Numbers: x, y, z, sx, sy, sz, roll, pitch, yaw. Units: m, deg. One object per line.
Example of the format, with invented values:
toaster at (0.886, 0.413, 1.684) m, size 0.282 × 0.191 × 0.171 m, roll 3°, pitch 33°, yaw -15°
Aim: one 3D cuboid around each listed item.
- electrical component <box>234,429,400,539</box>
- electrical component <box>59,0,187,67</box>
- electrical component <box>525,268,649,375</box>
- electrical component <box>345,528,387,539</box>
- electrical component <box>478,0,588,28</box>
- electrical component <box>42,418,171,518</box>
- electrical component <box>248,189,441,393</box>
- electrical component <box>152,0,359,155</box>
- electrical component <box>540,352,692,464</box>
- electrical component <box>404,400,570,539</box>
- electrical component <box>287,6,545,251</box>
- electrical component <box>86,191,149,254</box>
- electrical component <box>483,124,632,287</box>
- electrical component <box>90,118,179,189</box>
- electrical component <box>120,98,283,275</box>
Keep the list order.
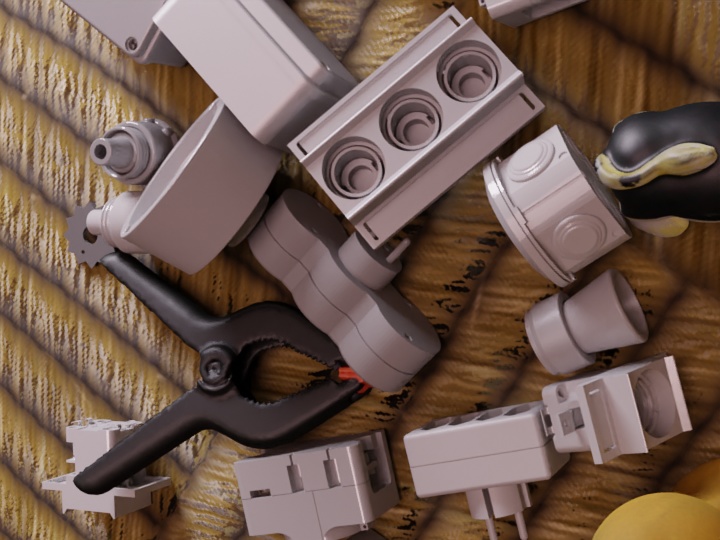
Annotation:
electrical component at (-0.026, 0.139, 0.681) m, size 0.089 × 0.050 × 0.055 m, roll -13°, pitch 89°, yaw 26°
electrical component at (-0.142, -0.206, 0.701) m, size 0.109 × 0.056 × 0.108 m, roll 39°, pitch 109°, yaw 17°
electrical component at (0.126, 0.030, 0.602) m, size 0.055 × 0.045 × 0.045 m, roll -27°, pitch 83°, yaw 25°
electrical component at (-0.023, 0.202, 0.687) m, size 0.076 × 0.047 × 0.083 m, roll 31°, pitch 107°, yaw 20°
electrical component at (0.086, -0.186, 0.599) m, size 0.056 × 0.050 × 0.089 m, roll -16°, pitch 88°, yaw 26°
electrical component at (-0.179, 0.137, 0.759) m, size 0.081 × 0.042 × 0.063 m, roll -1°, pitch 90°, yaw 25°
electrical component at (0.000, 0.000, 0.655) m, size 0.138 × 0.052 × 0.073 m, roll 48°, pitch 112°, yaw 14°
electrical component at (-0.060, -0.131, 0.655) m, size 0.057 × 0.078 × 0.113 m, roll -44°, pitch 76°, yaw 13°
electrical component at (0.138, 0.075, 0.589) m, size 0.064 × 0.081 × 0.042 m, roll -14°, pitch 88°, yaw 48°
electrical component at (0.079, 0.123, 0.631) m, size 0.083 × 0.047 × 0.075 m, roll -14°, pitch 89°, yaw 26°
electrical component at (0.032, -0.077, 0.610) m, size 0.121 × 0.063 × 0.078 m, roll -40°, pitch 77°, yaw 2°
electrical component at (-0.156, -0.032, 0.731) m, size 0.062 × 0.043 × 0.043 m, roll 1°, pitch 95°, yaw 26°
electrical component at (0.107, -0.035, 0.587) m, size 0.051 × 0.080 × 0.080 m, roll -34°, pitch 80°, yaw 18°
electrical component at (-0.153, -0.078, 0.714) m, size 0.048 × 0.062 × 0.048 m, roll 2°, pitch 95°, yaw 25°
electrical component at (-0.092, -0.047, 0.667) m, size 0.060 × 0.108 × 0.108 m, roll 36°, pitch 112°, yaw -18°
